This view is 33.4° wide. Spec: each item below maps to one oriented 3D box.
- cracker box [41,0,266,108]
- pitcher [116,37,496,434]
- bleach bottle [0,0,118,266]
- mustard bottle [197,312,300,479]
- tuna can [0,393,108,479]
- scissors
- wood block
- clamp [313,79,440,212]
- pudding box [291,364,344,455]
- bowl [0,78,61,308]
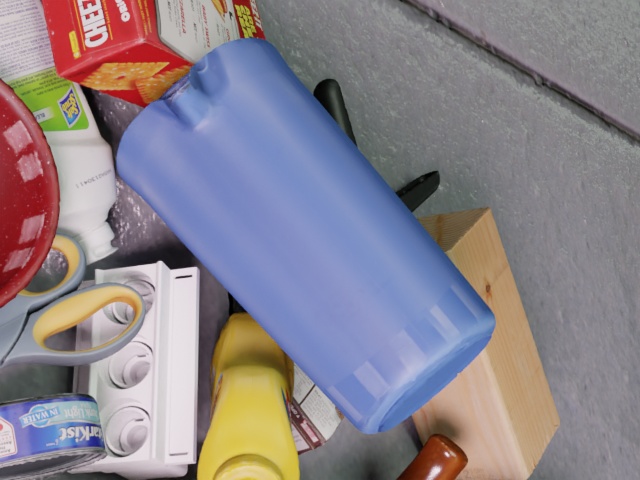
[{"bbox_3d":[-0.113,-0.175,0.738,0.213,0.072,0.164,11,63,-69],"label":"cracker box"},{"bbox_3d":[-0.004,0.001,0.681,0.148,0.145,0.243,-25,67,-44],"label":"pitcher"},{"bbox_3d":[-0.198,-0.097,0.653,0.102,0.068,0.251,-35,102,-49],"label":"bleach bottle"},{"bbox_3d":[-0.043,0.118,0.647,0.191,0.058,0.096,-98,-167,-74],"label":"mustard bottle"},{"bbox_3d":[-0.160,0.109,0.575,0.085,0.086,0.034,4,66,-49],"label":"tuna can"},{"bbox_3d":[-0.195,0.052,0.592,0.201,0.016,0.096,-17,63,-30],"label":"scissors"},{"bbox_3d":[0.118,0.088,0.885,0.090,0.090,0.206,-40,115,-50],"label":"wood block"},{"bbox_3d":[0.047,-0.018,0.924,0.164,0.036,0.210,29,54,-38],"label":"clamp"},{"bbox_3d":[-0.010,0.092,0.801,0.090,0.039,0.113,54,37,-12],"label":"pudding box"},{"bbox_3d":[-0.226,-0.026,0.577,0.161,0.055,0.162,15,65,-36],"label":"bowl"}]
